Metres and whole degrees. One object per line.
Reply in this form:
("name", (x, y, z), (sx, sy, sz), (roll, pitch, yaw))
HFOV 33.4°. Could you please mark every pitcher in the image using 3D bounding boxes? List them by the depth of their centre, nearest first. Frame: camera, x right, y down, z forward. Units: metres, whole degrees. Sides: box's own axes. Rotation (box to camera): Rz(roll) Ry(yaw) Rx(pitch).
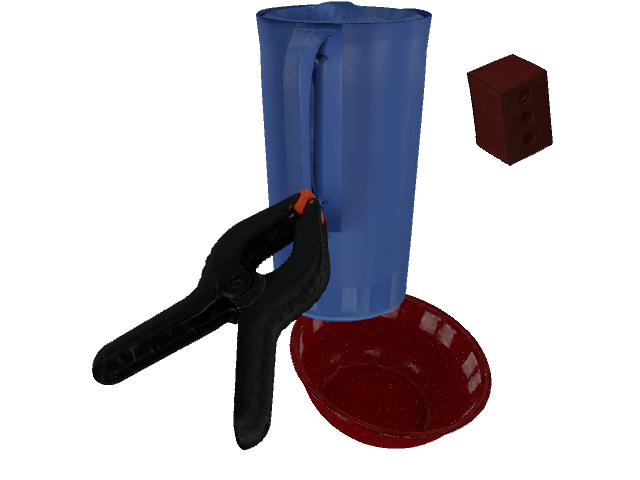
("pitcher", (0.013, -0.061, 0.835), (0.149, 0.243, 0.145), (-9, 20, -26))

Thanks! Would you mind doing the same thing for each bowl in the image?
("bowl", (0.050, 0.111, 0.845), (0.162, 0.055, 0.162), (9, 37, -7))

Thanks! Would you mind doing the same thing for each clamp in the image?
("clamp", (-0.040, 0.043, 0.628), (0.120, 0.171, 0.039), (30, -24, 28))

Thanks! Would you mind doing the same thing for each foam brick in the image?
("foam brick", (0.172, -0.119, 0.963), (0.053, 0.078, 0.051), (-26, 36, -16))
